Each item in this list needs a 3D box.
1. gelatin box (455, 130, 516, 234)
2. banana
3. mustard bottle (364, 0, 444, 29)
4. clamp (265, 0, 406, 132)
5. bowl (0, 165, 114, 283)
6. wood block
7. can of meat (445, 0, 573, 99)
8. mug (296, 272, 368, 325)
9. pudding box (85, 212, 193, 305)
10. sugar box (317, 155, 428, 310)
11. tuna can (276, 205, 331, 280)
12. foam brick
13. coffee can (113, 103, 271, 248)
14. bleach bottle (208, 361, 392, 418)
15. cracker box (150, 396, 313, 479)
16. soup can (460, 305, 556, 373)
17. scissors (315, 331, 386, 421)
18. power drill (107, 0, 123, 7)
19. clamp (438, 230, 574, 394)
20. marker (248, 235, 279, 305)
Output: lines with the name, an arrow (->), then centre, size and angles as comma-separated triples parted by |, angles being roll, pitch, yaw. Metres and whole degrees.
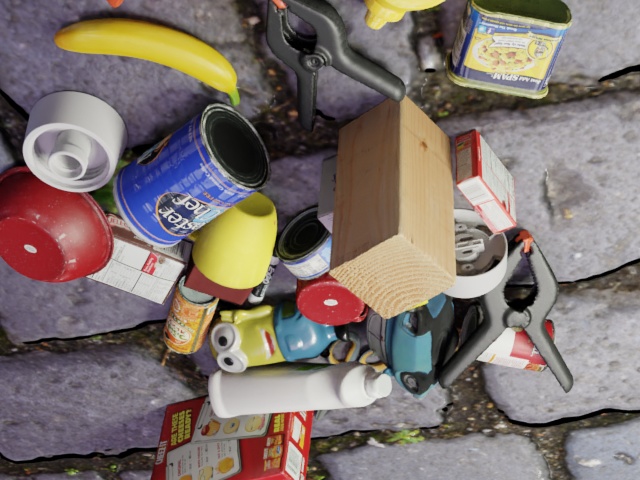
gelatin box -> 0.176, -0.061, 1.135 | 0.030, 0.073, 0.089 | -22, 131, 27
banana -> -0.164, -0.185, 1.065 | 0.197, 0.037, 0.070 | 19, 133, -14
mustard bottle -> 0.091, -0.262, 0.944 | 0.096, 0.058, 0.192 | 22, 134, -15
clamp -> 0.009, -0.183, 1.049 | 0.120, 0.039, 0.171 | -14, 133, 17
bowl -> -0.321, -0.004, 1.228 | 0.162, 0.055, 0.162 | 11, 130, 14
wood block -> 0.075, -0.037, 1.073 | 0.090, 0.206, 0.090 | -30, 126, 31
can of meat -> 0.179, -0.189, 1.013 | 0.102, 0.057, 0.084 | 9, 134, -5
mug -> 0.020, 0.054, 1.264 | 0.093, 0.081, 0.117 | -22, 130, 25
pudding box -> -0.223, 0.024, 1.289 | 0.113, 0.039, 0.090 | 23, 134, -14
sugar box -> 0.062, -0.008, 1.187 | 0.048, 0.093, 0.176 | -20, 131, 23
tuna can -> -0.008, 0.001, 1.210 | 0.086, 0.086, 0.033 | -24, 128, 27
foam brick -> -0.116, 0.034, 1.279 | 0.078, 0.053, 0.051 | 19, 135, -12
coffee can -> -0.137, -0.067, 1.138 | 0.141, 0.102, 0.102 | -30, 126, 31
bleach bottle -> -0.021, 0.185, 1.340 | 0.251, 0.068, 0.102 | -8, -177, 43
cracker box -> -0.119, 0.288, 1.465 | 0.214, 0.164, 0.072 | -17, 130, 22
soup can -> 0.232, 0.122, 1.324 | 0.102, 0.068, 0.069 | 12, 136, -6
scissors -> 0.045, 0.192, 1.454 | 0.096, 0.016, 0.202 | 5, 137, 1
power drill -> -0.239, -0.291, 0.947 | 0.187, 0.057, 0.185 | 31, 131, -25
clamp -> 0.239, 0.092, 1.259 | 0.164, 0.036, 0.210 | 9, 111, -6
marker -> -0.063, 0.036, 1.299 | 0.020, 0.020, 0.121 | 16, 136, -11
